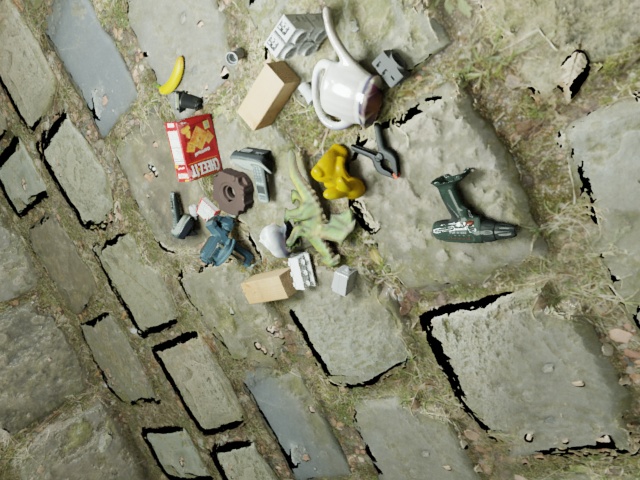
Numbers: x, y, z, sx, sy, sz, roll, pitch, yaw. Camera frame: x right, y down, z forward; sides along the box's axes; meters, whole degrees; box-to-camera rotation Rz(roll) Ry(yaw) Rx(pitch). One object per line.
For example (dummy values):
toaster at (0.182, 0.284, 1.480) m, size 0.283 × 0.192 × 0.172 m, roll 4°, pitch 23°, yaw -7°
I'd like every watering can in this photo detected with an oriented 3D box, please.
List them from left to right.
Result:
watering can at (0.073, -0.450, 1.432) m, size 0.226 × 0.339 × 0.106 m, roll 27°, pitch 45°, yaw 23°

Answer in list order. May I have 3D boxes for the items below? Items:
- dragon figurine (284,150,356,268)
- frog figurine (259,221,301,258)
dragon figurine at (0.005, -0.084, 1.672) m, size 0.243 × 0.402 × 0.124 m, roll 9°, pitch 29°, yaw 19°
frog figurine at (-0.162, 0.004, 1.801) m, size 0.159 × 0.125 × 0.135 m, roll -8°, pitch -35°, yaw 34°
